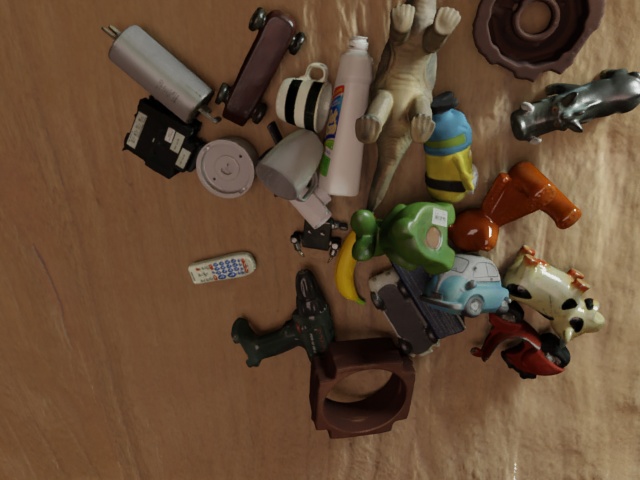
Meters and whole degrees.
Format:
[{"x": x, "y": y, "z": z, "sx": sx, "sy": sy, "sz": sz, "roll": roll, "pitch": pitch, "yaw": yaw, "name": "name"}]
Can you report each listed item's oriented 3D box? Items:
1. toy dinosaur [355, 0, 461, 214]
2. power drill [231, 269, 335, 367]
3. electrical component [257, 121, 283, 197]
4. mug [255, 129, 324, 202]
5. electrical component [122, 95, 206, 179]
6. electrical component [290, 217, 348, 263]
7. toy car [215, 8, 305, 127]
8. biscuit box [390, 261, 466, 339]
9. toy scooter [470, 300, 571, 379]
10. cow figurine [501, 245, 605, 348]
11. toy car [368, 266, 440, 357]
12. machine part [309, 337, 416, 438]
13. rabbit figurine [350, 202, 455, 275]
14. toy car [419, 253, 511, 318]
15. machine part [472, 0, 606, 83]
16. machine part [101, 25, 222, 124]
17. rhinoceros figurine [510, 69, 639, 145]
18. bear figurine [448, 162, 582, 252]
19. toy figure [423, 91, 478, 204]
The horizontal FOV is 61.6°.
[{"x": 0.121, "y": -0.207, "z": 0.807, "sx": 0.105, "sy": 0.199, "sz": 0.470, "roll": 18, "pitch": 120, "yaw": 2, "name": "toy dinosaur"}, {"x": -0.073, "y": 0.176, "z": 1.105, "sx": 0.207, "sy": 0.086, "sz": 0.231, "roll": -18, "pitch": 113, "yaw": 11, "name": "power drill"}, {"x": -0.077, "y": -0.144, "z": 0.949, "sx": 0.048, "sy": 0.075, "sz": 0.119, "roll": -20, "pitch": 114, "yaw": 19, "name": "electrical component"}, {"x": -0.035, "y": -0.122, "z": 0.887, "sx": 0.081, "sy": 0.107, "sz": 0.109, "roll": 9, "pitch": 148, "yaw": 51, "name": "mug"}, {"x": -0.280, "y": -0.181, "z": 0.983, "sx": 0.134, "sy": 0.058, "sz": 0.115, "roll": 32, "pitch": 119, "yaw": -5, "name": "electrical component"}, {"x": -0.003, "y": -0.004, "z": 1.016, "sx": 0.102, "sy": 0.045, "sz": 0.078, "roll": 15, "pitch": 119, "yaw": 5, "name": "electrical component"}, {"x": -0.104, "y": -0.286, "z": 0.900, "sx": 0.089, "sy": 0.053, "sz": 0.202, "roll": 22, "pitch": 119, "yaw": -20, "name": "toy car"}, {"x": 0.203, "y": 0.086, "z": 1.008, "sx": 0.063, "sy": 0.059, "sz": 0.202, "roll": -25, "pitch": 108, "yaw": 22, "name": "biscuit box"}, {"x": 0.370, "y": 0.205, "z": 1.022, "sx": 0.184, "sy": 0.075, "sz": 0.135, "roll": 40, "pitch": 116, "yaw": -5, "name": "toy scooter"}, {"x": 0.417, "y": 0.108, "z": 0.960, "sx": 0.195, "sy": 0.085, "sz": 0.127, "roll": 28, "pitch": 117, "yaw": 0, "name": "cow figurine"}, {"x": 0.165, "y": 0.144, "z": 1.047, "sx": 0.073, "sy": 0.056, "sz": 0.201, "roll": -28, "pitch": 108, "yaw": 16, "name": "toy car"}, {"x": 0.081, "y": 0.297, "z": 1.085, "sx": 0.201, "sy": 0.087, "sz": 0.200, "roll": -3, "pitch": 120, "yaw": -10, "name": "machine part"}, {"x": 0.119, "y": 0.002, "z": 0.902, "sx": 0.170, "sy": 0.159, "sz": 0.121, "roll": -7, "pitch": 86, "yaw": 51, "name": "rabbit figurine"}, {"x": 0.258, "y": 0.074, "z": 0.925, "sx": 0.161, "sy": 0.109, "sz": 0.102, "roll": 1, "pitch": 98, "yaw": -31, "name": "toy car"}, {"x": 0.316, "y": -0.327, "z": 0.791, "sx": 0.179, "sy": 0.056, "sz": 0.179, "roll": 5, "pitch": 116, "yaw": 11, "name": "machine part"}, {"x": -0.271, "y": -0.282, "z": 0.922, "sx": 0.243, "sy": 0.079, "sz": 0.079, "roll": 41, "pitch": 116, "yaw": -8, "name": "machine part"}, {"x": 0.384, "y": -0.196, "z": 0.808, "sx": 0.190, "sy": 0.112, "sz": 0.073, "roll": -15, "pitch": 113, "yaw": 9, "name": "rhinoceros figurine"}, {"x": 0.301, "y": -0.034, "z": 0.894, "sx": 0.120, "sy": 0.132, "sz": 0.196, "roll": 32, "pitch": 113, "yaw": -33, "name": "bear figurine"}, {"x": 0.209, "y": -0.147, "z": 0.886, "sx": 0.089, "sy": 0.082, "sz": 0.180, "roll": -2, "pitch": 124, "yaw": 33, "name": "toy figure"}]
